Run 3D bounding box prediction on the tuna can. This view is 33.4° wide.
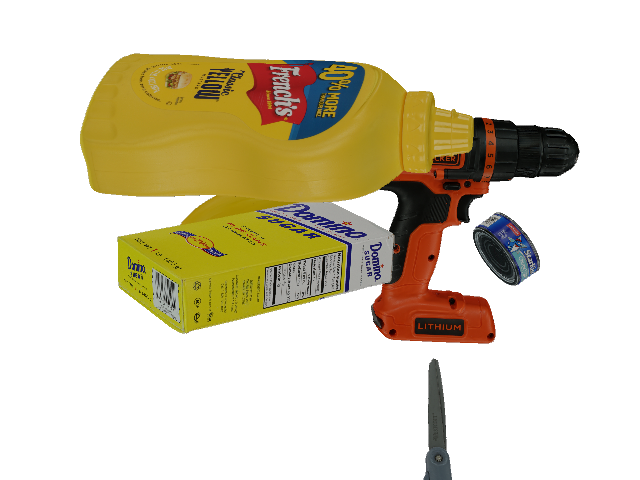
[{"bbox_3d":[0.220,0.011,1.272,0.033,0.086,0.086,-34,8,-13],"label":"tuna can"}]

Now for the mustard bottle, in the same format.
[{"bbox_3d":[-0.018,-0.058,0.548,0.192,0.058,0.096,4,36,11],"label":"mustard bottle"}]

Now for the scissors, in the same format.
[{"bbox_3d":[0.078,0.188,0.860,0.096,0.202,0.016,-8,-36,-12],"label":"scissors"}]

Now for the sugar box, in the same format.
[{"bbox_3d":[-0.044,0.013,0.754,0.175,0.048,0.093,-15,28,-34],"label":"sugar box"}]

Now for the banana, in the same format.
[{"bbox_3d":[-0.081,-0.019,1.062,0.198,0.069,0.037,-14,21,22],"label":"banana"}]

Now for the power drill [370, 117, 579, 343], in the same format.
[{"bbox_3d":[0.117,-0.010,0.891,0.184,0.188,0.057,2,14,-2],"label":"power drill"}]
